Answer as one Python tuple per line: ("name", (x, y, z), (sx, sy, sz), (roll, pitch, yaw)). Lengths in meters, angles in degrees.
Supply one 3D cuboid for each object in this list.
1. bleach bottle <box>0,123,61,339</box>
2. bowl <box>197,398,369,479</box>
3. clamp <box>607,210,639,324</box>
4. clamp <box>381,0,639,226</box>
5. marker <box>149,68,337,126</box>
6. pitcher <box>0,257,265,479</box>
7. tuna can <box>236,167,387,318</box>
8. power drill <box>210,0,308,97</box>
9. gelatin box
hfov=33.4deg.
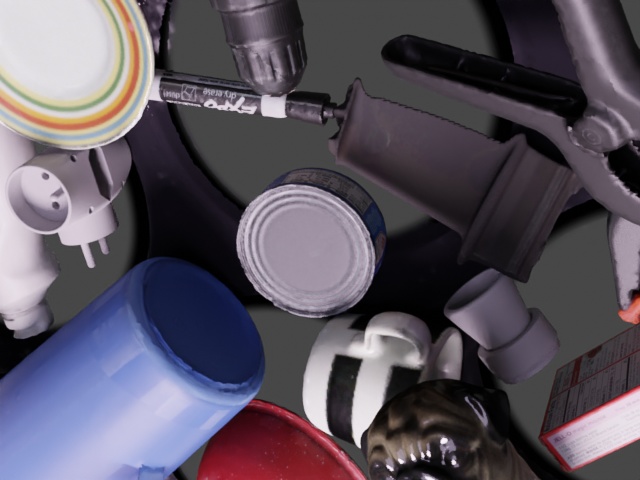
("bleach bottle", (-0.218, -0.052, 0.673), (0.103, 0.068, 0.251), (-6, 115, 23))
("bowl", (-0.028, 0.183, 0.686), (0.162, 0.055, 0.162), (27, 136, 30))
("clamp", (0.209, -0.023, 0.543), (0.120, 0.039, 0.172), (25, 126, 19))
("clamp", (0.128, -0.061, 0.509), (0.210, 0.036, 0.165), (43, 155, -9))
("marker", (-0.048, -0.083, 0.620), (0.121, 0.020, 0.020), (10, 117, 15))
("pitcher", (-0.146, 0.128, 0.690), (0.149, 0.144, 0.243), (46, 118, -5))
("tuna can", (-0.004, 0.001, 0.636), (0.086, 0.033, 0.086), (8, 117, 16))
("power drill", (-0.104, -0.159, 0.584), (0.188, 0.057, 0.184), (-4, 115, 20))
("gelatin box", (0.168, 0.082, 0.589), (0.089, 0.073, 0.030), (-37, 98, 30))
